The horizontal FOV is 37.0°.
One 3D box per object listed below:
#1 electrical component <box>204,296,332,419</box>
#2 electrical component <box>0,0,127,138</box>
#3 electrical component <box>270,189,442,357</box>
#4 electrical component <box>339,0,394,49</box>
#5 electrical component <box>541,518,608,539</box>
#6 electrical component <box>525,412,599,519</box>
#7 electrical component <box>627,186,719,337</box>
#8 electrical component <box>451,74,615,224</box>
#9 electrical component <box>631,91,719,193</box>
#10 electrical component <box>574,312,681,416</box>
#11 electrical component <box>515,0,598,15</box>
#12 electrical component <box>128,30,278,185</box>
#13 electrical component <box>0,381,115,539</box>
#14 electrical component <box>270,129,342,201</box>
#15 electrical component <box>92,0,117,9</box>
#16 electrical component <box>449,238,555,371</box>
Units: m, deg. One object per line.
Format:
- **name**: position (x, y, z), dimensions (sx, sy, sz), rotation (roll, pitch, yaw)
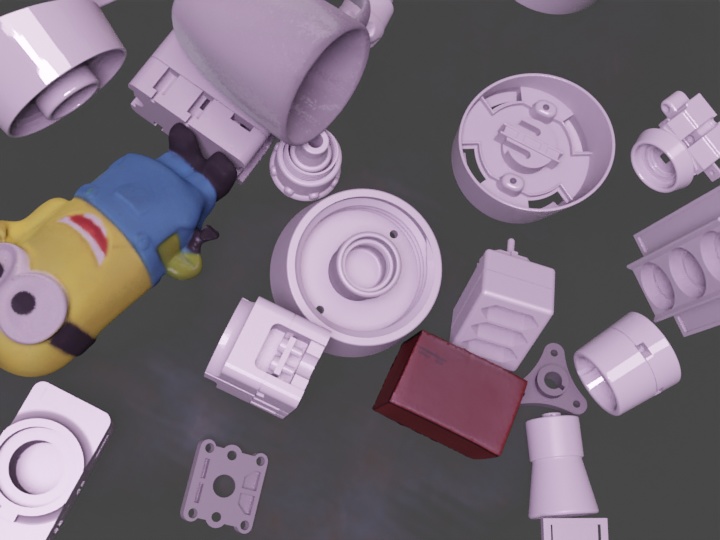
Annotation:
- **electrical component**: position (-0.058, 0.053, 0.650), dimensions (0.056, 0.089, 0.050), rotation (26, 75, -3)
- **electrical component**: position (-0.197, -0.128, 0.663), dimensions (0.099, 0.099, 0.064), rotation (-38, 93, -15)
- **electrical component**: position (0.000, 0.000, 0.681), dimensions (0.108, 0.060, 0.108), rotation (1, 83, -11)
- **electrical component**: position (0.008, -0.185, 0.742), dimensions (0.035, 0.035, 0.061), rotation (27, 72, -3)
- **electrical component**: position (0.130, 0.194, 0.664), dimensions (0.042, 0.064, 0.081), rotation (2, 77, -8)
- **electrical component**: position (0.127, 0.125, 0.692), dimensions (0.044, 0.044, 0.065), rotation (-2, 74, -10)
- **electrical component**: position (0.235, -0.009, 0.697), dimensions (0.063, 0.121, 0.078), rotation (-23, 83, -16)
- **electrical component**: position (0.112, -0.080, 0.721), dimensions (0.099, 0.064, 0.099), rotation (2, 77, -9)
- **electrical component**: position (0.223, -0.085, 0.751), dimensions (0.055, 0.048, 0.066), rotation (-36, 86, -22)
- **electrical component**: position (0.174, 0.063, 0.706), dimensions (0.047, 0.055, 0.055), rotation (-31, 84, -11)
- **electrical component**: position (0.146, -0.235, 0.773), dimensions (0.099, 0.064, 0.099), rotation (2, 85, -22)
- **electrical component**: position (-0.096, -0.108, 0.698), dimensions (0.089, 0.050, 0.055), rotation (35, 75, 0)
- **electrical component**: position (-0.188, 0.116, 0.631), dimensions (0.050, 0.055, 0.089), rotation (28, 75, -3)
- **electrical component**: position (-0.033, -0.074, 0.696), dimensions (0.048, 0.062, 0.048), rotation (2, 78, -9)
- **electrical component**: position (-0.168, -0.224, 0.694), dimensions (0.100, 0.048, 0.099), rotation (-29, 120, -14)
- **electrical component**: position (0.093, 0.013, 0.701), dimensions (0.047, 0.065, 0.076), rotation (17, 47, -6)
